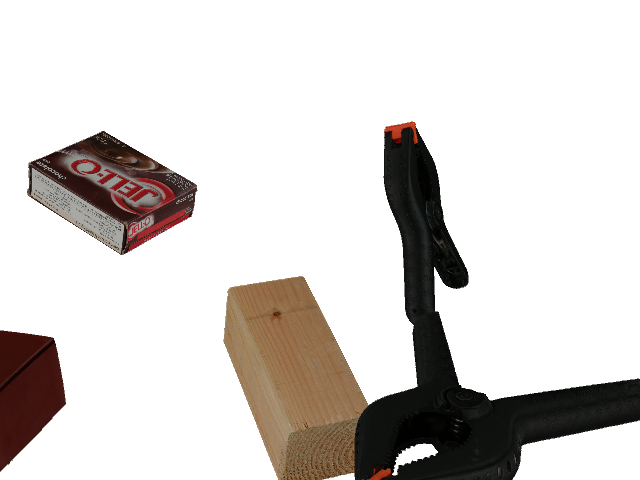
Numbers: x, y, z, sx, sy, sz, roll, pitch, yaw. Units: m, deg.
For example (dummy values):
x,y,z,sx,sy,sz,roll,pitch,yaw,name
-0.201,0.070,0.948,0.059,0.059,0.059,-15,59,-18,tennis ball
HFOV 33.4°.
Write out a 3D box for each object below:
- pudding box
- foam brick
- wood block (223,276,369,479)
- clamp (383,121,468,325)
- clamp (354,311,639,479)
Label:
x,y,z,sx,sy,sz,roll,pitch,yaw,name
-0.176,-0.042,0.900,0.114,0.039,0.089,28,35,22,pudding box
-0.206,0.099,0.673,0.053,0.051,0.078,6,29,22,foam brick
-0.028,0.142,1.112,0.090,0.090,0.206,-8,42,-19,wood block
0.084,-0.013,0.919,0.039,0.171,0.120,-14,18,22,clamp
0.078,0.102,0.633,0.165,0.036,0.209,20,29,38,clamp
